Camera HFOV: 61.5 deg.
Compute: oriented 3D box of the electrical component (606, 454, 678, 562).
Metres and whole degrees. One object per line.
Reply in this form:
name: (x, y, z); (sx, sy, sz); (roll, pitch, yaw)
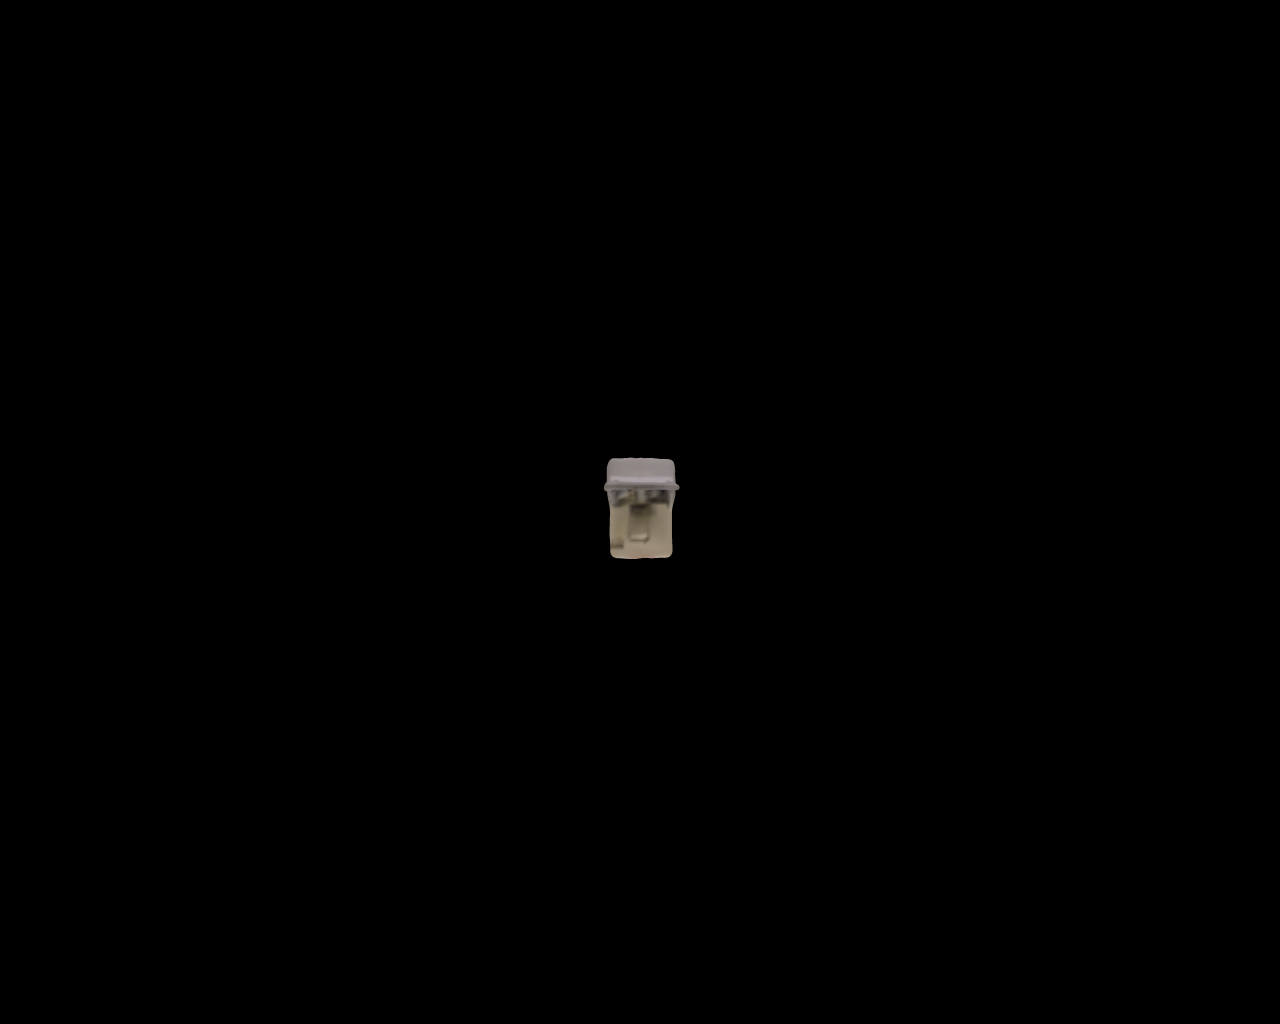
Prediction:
electrical component: (0.001, -0.003, 0.650); (0.042, 0.063, 0.081); (0, 0, 0)
